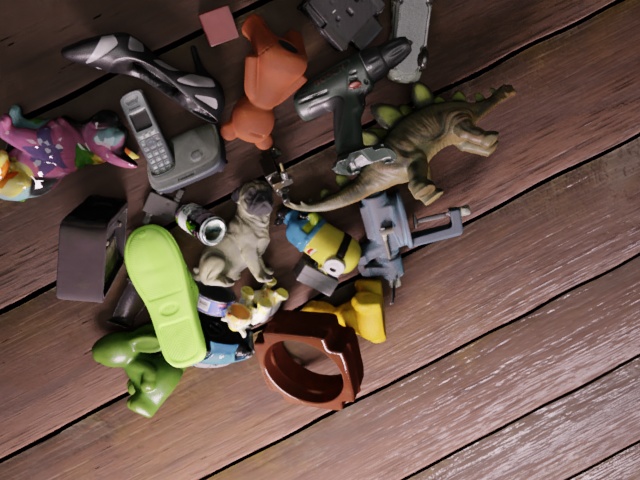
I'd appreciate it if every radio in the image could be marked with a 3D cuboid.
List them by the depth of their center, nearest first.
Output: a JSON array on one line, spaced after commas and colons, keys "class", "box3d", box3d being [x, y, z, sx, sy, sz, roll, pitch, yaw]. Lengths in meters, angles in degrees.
[{"class": "radio", "box3d": [-0.380, 0.007, 0.911, 0.073, 0.230, 0.131, 6, 103, -14]}]

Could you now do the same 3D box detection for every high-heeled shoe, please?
[{"class": "high-heeled shoe", "box3d": [-0.284, -0.256, 0.891, 0.249, 0.086, 0.145, -11, 84, -26]}]

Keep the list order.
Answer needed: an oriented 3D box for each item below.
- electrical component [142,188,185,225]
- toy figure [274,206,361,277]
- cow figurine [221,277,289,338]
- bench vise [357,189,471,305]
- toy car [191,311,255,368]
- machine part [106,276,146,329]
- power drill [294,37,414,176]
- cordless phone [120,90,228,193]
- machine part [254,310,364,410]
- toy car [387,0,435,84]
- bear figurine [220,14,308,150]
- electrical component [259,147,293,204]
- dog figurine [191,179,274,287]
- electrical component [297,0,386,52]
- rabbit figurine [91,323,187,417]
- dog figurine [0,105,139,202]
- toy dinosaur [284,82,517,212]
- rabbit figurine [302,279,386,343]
[{"class": "electrical component", "box3d": [-0.297, -0.064, 1.012, 0.063, 0.021, 0.094, 25, 102, -19]}, {"class": "toy figure", "box3d": [-0.002, -0.004, 1.043, 0.180, 0.082, 0.089, 42, 88, 5]}, {"class": "cow figurine", "box3d": [-0.138, 0.139, 1.047, 0.068, 0.167, 0.098, 41, 119, 13]}, {"class": "bench vise", "box3d": [0.183, -0.010, 1.073, 0.241, 0.129, 0.223, -14, 103, 6]}, {"class": "toy car", "box3d": [-0.220, 0.209, 1.092, 0.161, 0.109, 0.103, 15, 129, -28]}, {"class": "machine part", "box3d": [-0.358, 0.112, 1.052, 0.084, 0.039, 0.139, 35, 93, -25]}, {"class": "power drill", "box3d": [0.073, -0.229, 0.936, 0.232, 0.086, 0.207, -17, 78, 17]}, {"class": "cordless phone", "box3d": [-0.255, -0.187, 0.940, 0.147, 0.089, 0.184, -20, 105, 14]}, {"class": "machine part", "box3d": [-0.019, 0.242, 1.095, 0.201, 0.087, 0.201, 1, 123, 24]}, {"class": "toy car", "box3d": [0.163, -0.388, 0.975, 0.073, 0.056, 0.201, 2, 108, -6]}, {"class": "bear figurine", "box3d": [-0.102, -0.266, 0.945, 0.120, 0.132, 0.195, 7, 135, -34]}, {"class": "electrical component", "box3d": [-0.079, -0.126, 0.999, 0.045, 0.102, 0.078, -29, 135, 6]}, {"class": "dog figurine", "box3d": [-0.168, -0.015, 1.026, 0.172, 0.121, 0.190, -8, 97, -14]}, {"class": "electrical component", "box3d": [0.046, -0.401, 0.945, 0.134, 0.058, 0.115, 40, 99, -21]}, {"class": "rabbit figurine", "box3d": [-0.357, 0.238, 1.053, 0.159, 0.121, 0.170, -45, 112, 5]}, {"class": "dog figurine", "box3d": [-0.426, -0.139, 0.916, 0.219, 0.109, 0.191, 12, 106, -18]}, {"class": "toy dinosaur", "box3d": [0.157, -0.160, 0.989, 0.471, 0.105, 0.199, -36, 70, -2]}, {"class": "rabbit figurine", "box3d": [0.051, 0.163, 1.133, 0.173, 0.122, 0.162, -3, 120, 4]}]
